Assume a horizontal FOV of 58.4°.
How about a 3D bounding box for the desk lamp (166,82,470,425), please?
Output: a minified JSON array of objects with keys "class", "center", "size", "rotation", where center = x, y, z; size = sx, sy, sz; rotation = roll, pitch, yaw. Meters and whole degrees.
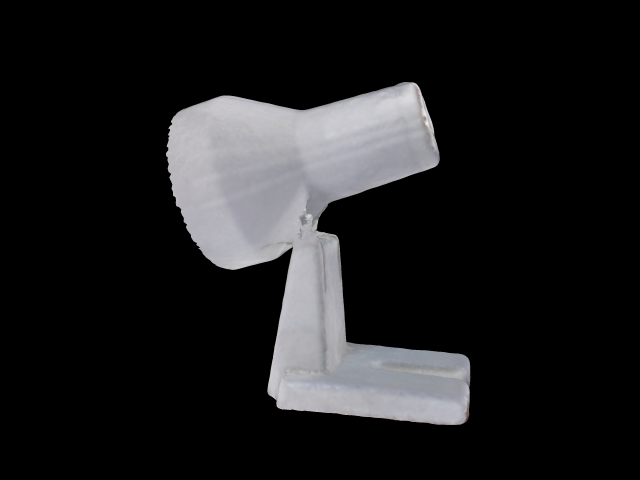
[{"class":"desk lamp","center":[0.004,0.001,0.400],"size":[0.203,0.213,0.118],"rotation":[2,7,14]}]
